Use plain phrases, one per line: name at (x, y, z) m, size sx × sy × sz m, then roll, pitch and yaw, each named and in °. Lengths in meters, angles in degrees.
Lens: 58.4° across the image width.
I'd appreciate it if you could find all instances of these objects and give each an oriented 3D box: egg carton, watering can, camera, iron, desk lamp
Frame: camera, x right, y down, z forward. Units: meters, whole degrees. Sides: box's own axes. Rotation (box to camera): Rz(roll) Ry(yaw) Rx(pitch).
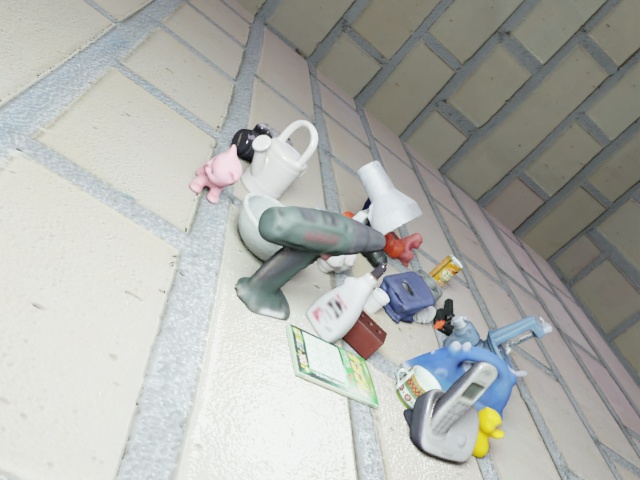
egg carton at (0.011, 0.004, 1.244) m, size 0.150 × 0.069 × 0.107 m, roll 52°, pitch 23°, yaw 22°
watering can at (-0.081, -0.178, 1.248) m, size 0.101 × 0.194 × 0.173 m, roll 46°, pitch 21°, yaw 8°
camera at (-0.142, -0.231, 1.372) m, size 0.137 × 0.100 × 0.143 m, roll 21°, pitch 30°, yaw -45°
iron at (0.299, 0.267, 1.162) m, size 0.259 × 0.141 × 0.118 m, roll 33°, pitch 23°, yaw -26°
desk lamp at (0.105, -0.067, 1.347) m, size 0.203 × 0.213 × 0.118 m, roll 47°, pitch 21°, yaw 9°

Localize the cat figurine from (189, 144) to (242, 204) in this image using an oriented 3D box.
cat figurine at (-0.185, -0.134, 1.085) m, size 0.067 × 0.117 × 0.127 m, roll 35°, pitch 22°, yaw -20°

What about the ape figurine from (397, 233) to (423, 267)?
ape figurine at (0.254, 0.018, 1.623) m, size 0.076 × 0.092 × 0.078 m, roll 46°, pitch 21°, yaw 6°

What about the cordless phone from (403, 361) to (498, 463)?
cordless phone at (0.249, 0.287, 0.973) m, size 0.148 × 0.185 × 0.094 m, roll 28°, pitch 26°, yaw -36°

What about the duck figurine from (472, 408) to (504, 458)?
duck figurine at (0.299, 0.350, 1.084) m, size 0.104 × 0.086 × 0.078 m, roll 44°, pitch 21°, yaw 1°

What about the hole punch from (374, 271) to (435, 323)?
hole punch at (0.194, 0.127, 1.310) m, size 0.101 × 0.091 × 0.108 m, roll 18°, pitch 33°, yaw -49°

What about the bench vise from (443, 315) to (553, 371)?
bench vise at (0.403, 0.235, 1.302) m, size 0.208 × 0.219 × 0.121 m, roll 33°, pitch 23°, yaw -26°

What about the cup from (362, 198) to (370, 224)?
cup at (0.167, -0.074, 1.639) m, size 0.117 × 0.095 × 0.092 m, roll 46°, pitch 21°, yaw 6°

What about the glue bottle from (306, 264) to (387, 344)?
glue bottle at (0.053, 0.101, 0.992) m, size 0.078 × 0.173 × 0.037 m, roll 52°, pitch 23°, yaw 23°

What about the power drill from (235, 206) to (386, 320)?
power drill at (-0.027, 0.032, 0.927) m, size 0.231 × 0.208 × 0.075 m, roll 22°, pitch 30°, yaw -44°

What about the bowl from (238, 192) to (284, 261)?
bowl at (-0.093, -0.008, 1.071) m, size 0.168 × 0.074 × 0.167 m, roll 37°, pitch 22°, yaw -17°
